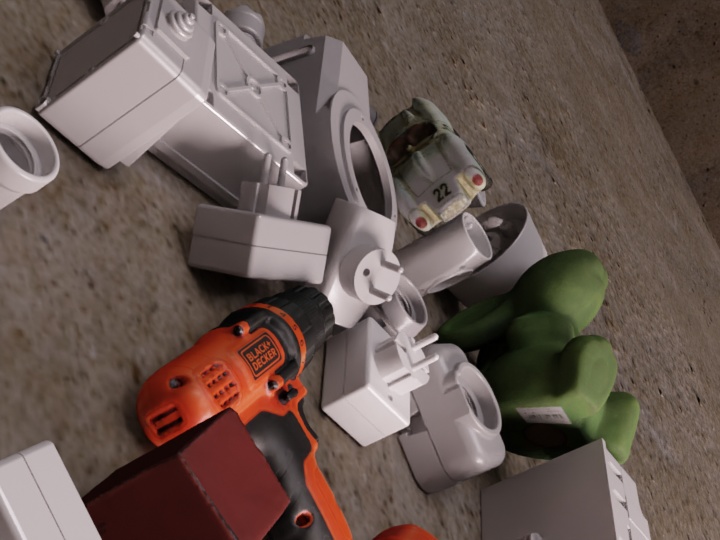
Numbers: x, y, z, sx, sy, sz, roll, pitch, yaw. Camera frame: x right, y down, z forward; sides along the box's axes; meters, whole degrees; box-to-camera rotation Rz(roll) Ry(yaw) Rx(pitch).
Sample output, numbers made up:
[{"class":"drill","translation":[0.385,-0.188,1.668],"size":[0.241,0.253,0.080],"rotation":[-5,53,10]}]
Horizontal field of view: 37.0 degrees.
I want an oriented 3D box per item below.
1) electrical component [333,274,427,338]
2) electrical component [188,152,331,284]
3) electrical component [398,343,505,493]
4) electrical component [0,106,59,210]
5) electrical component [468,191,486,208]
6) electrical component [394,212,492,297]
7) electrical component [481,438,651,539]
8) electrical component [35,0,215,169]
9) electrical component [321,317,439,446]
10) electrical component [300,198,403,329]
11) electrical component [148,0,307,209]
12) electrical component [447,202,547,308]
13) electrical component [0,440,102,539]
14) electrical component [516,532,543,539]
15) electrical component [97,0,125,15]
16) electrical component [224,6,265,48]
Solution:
[{"class":"electrical component","translation":[0.013,0.033,0.756],"size":[0.066,0.055,0.048],"rotation":[55,25,-13]},{"class":"electrical component","translation":[-0.057,-0.034,0.662],"size":[0.083,0.047,0.075],"rotation":[6,94,-61]},{"class":"electrical component","translation":[0.061,0.103,0.768],"size":[0.054,0.059,0.095],"rotation":[6,58,-61]},{"class":"electrical component","translation":[-0.170,-0.048,0.500],"size":[0.040,0.046,0.040],"rotation":[44,29,-32]},{"class":"electrical component","translation":[0.078,-0.072,0.982],"size":[0.044,0.065,0.044],"rotation":[-13,90,-74]},{"class":"electrical component","translation":[0.072,-0.010,0.891],"size":[0.079,0.077,0.044],"rotation":[0,63,-63]},{"class":"electrical component","translation":[0.146,0.222,0.748],"size":[0.060,0.105,0.186],"rotation":[48,27,-26]},{"class":"electrical component","translation":[-0.122,-0.109,0.599],"size":[0.061,0.096,0.061],"rotation":[43,30,-34]},{"class":"electrical component","translation":[0.020,0.065,0.707],"size":[0.047,0.077,0.065],"rotation":[46,28,-29]},{"class":"electrical component","translation":[0.000,0.000,0.701],"size":[0.044,0.077,0.079],"rotation":[23,0,-39]},{"class":"electrical component","translation":[-0.090,-0.106,0.706],"size":[0.109,0.056,0.108],"rotation":[38,33,-40]},{"class":"electrical component","translation":[0.116,-0.012,0.955],"size":[0.064,0.099,0.099],"rotation":[51,25,-34]},{"class":"electrical component","translation":[-0.133,0.117,0.391],"size":[0.083,0.047,0.076],"rotation":[62,24,3]},{"class":"electrical component","translation":[0.095,0.202,0.700],"size":[0.043,0.081,0.043],"rotation":[44,29,-33]},{"class":"electrical component","translation":[-0.149,-0.183,0.687],"size":[0.066,0.047,0.076],"rotation":[14,52,-58]},{"class":"electrical component","translation":[-0.090,-0.168,0.802],"size":[0.035,0.035,0.061],"rotation":[42,32,-35]}]
